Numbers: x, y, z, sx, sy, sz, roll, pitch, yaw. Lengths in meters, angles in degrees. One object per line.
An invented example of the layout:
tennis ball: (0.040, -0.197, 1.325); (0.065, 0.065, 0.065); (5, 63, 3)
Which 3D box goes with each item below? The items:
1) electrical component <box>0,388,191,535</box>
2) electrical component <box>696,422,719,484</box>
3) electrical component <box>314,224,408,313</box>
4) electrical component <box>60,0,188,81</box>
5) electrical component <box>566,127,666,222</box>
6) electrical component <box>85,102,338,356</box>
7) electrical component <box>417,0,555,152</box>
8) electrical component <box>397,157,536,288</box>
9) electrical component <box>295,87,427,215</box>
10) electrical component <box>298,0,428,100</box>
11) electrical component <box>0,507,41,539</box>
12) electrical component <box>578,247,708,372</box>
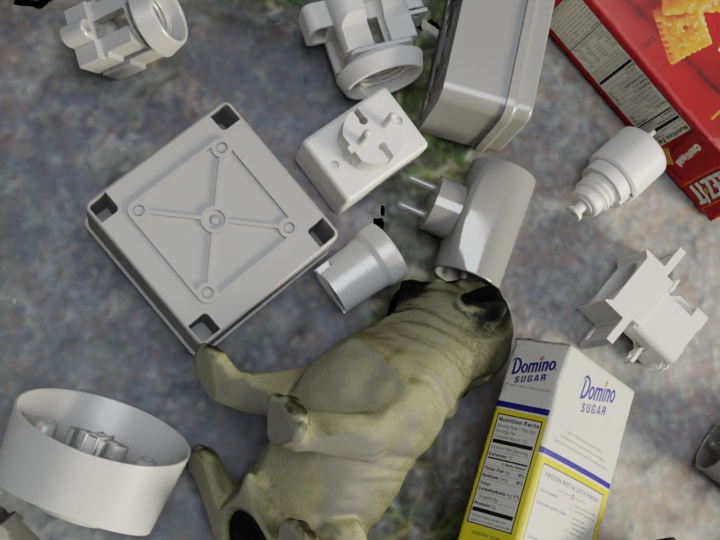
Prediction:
electrical component: (-0.147, 0.103, 0.586); (0.099, 0.099, 0.064); (22, 82, -7)
electrical component: (0.271, 0.119, 0.696); (0.077, 0.044, 0.079); (36, 74, -3)
electrical component: (0.000, 0.000, 0.665); (0.046, 0.040, 0.040); (-35, 88, -10)
electrical component: (-0.138, -0.145, 0.648); (0.055, 0.066, 0.048); (-19, 83, 19)
electrical component: (0.167, -0.061, 0.711); (0.078, 0.040, 0.040); (-41, 90, -16)
electrical component: (-0.089, -0.024, 0.641); (0.109, 0.056, 0.108); (-40, 89, -16)
electrical component: (0.082, -0.140, 0.689); (0.057, 0.078, 0.113); (15, 77, -6)
electrical component: (0.063, -0.035, 0.682); (0.079, 0.044, 0.077); (23, 76, -7)
electrical component: (0.004, -0.078, 0.660); (0.066, 0.077, 0.047); (-36, 89, -16)
electrical component: (0.007, -0.145, 0.684); (0.078, 0.058, 0.057); (-16, 81, -15)
electrical component: (-0.206, 0.181, 0.550); (0.056, 0.109, 0.108); (45, 74, -4)
electrical component: (0.185, 0.028, 0.698); (0.064, 0.042, 0.081); (44, 75, -5)
